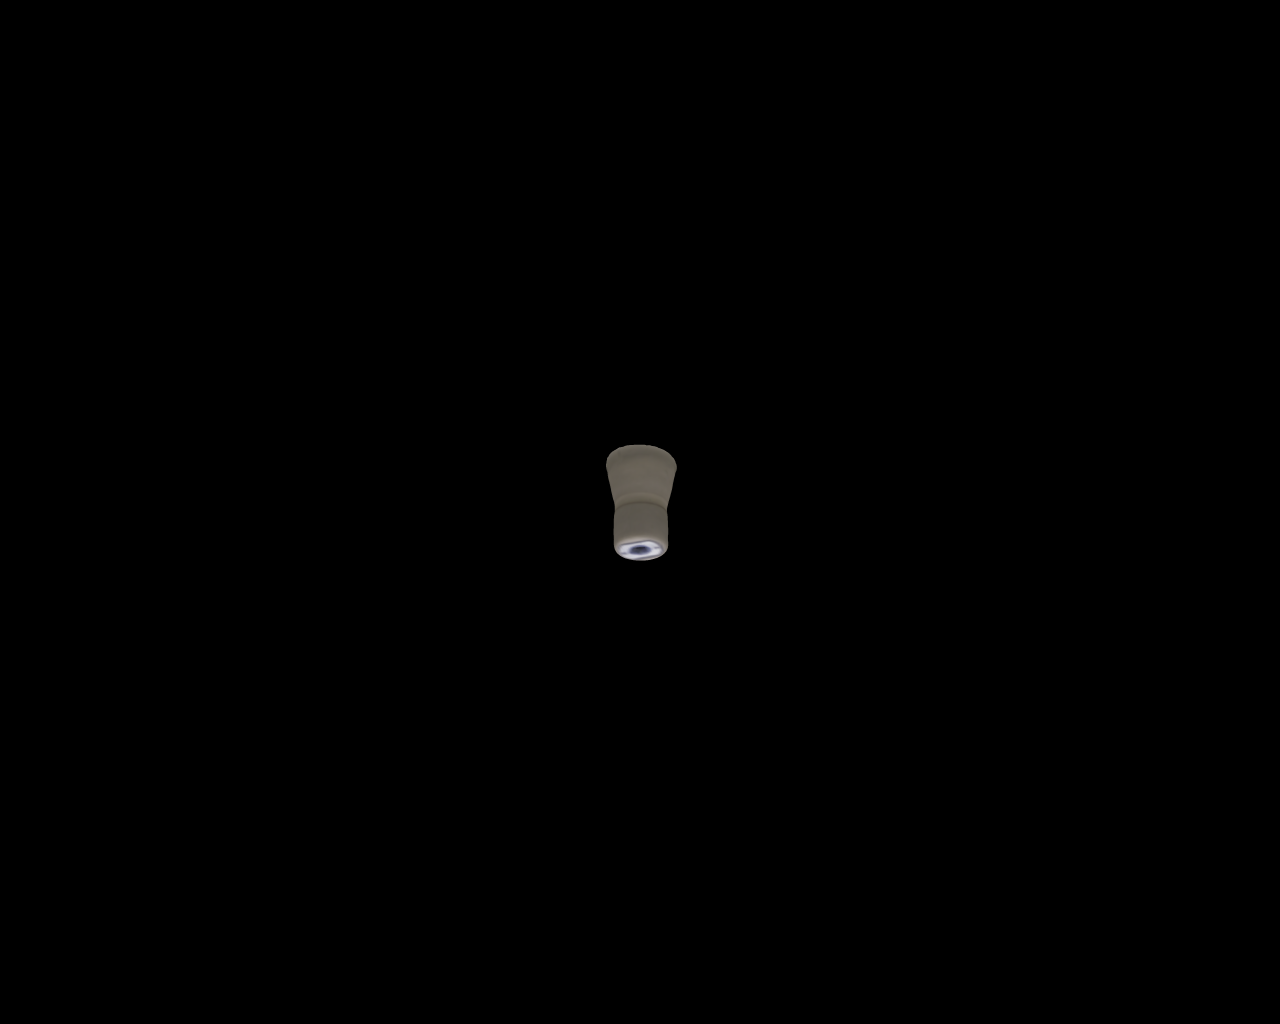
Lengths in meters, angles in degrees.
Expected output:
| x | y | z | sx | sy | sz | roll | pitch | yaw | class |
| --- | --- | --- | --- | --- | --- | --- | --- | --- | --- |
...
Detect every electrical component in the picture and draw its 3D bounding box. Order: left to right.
| x | y | z | sx | sy | sz | roll | pitch | yaw | class |
| --- | --- | --- | --- | --- | --- | --- | --- | --- | --- |
| 0.001 | -0.003 | 0.650 | 0.044 | 0.065 | 0.044 | 0 | -30 | 0 | electrical component |
